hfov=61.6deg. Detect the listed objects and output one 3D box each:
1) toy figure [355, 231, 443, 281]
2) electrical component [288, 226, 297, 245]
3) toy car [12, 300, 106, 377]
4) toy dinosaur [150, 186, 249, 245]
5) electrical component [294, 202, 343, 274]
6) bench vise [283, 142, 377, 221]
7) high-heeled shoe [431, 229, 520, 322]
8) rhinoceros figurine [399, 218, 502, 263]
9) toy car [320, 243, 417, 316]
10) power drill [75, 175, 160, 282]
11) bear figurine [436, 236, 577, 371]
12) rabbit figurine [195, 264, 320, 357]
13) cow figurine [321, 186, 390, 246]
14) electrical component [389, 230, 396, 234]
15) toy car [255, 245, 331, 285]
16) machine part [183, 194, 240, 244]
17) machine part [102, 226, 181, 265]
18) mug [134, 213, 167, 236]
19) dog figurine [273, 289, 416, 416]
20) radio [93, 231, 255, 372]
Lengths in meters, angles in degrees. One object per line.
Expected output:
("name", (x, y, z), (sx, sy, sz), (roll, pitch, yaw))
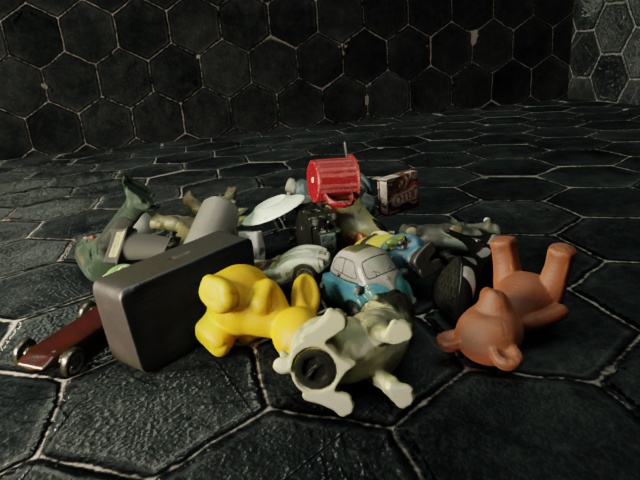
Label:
("toy figure", (0.120, 0.027, 0.901), (0.089, 0.082, 0.180), (-9, 10, -25))
("electrical component", (-0.020, -0.008, 1.129), (0.102, 0.045, 0.078), (6, 0, 24))
("toy car", (-0.341, 0.140, 0.766), (0.089, 0.053, 0.202), (10, 18, 9))
("toy dinosaur", (-0.238, -0.002, 1.076), (0.199, 0.104, 0.471), (4, 32, 12))
("electrical component", (-0.002, -0.003, 0.999), (0.058, 0.114, 0.134), (-13, 19, -16))
("bench vise", (0.032, -0.131, 1.316), (0.224, 0.128, 0.241), (6, 38, 8))
("high-heeled shoe", (0.262, 0.066, 0.856), (0.145, 0.086, 0.249), (25, 39, -6))
("rhinoceros figurine", (0.243, 0.000, 1.010), (0.190, 0.073, 0.112), (-3, 9, 11))
("toy car", (0.070, 0.057, 0.833), (0.109, 0.102, 0.162), (-15, 24, -30))
("power drill", (-0.417, -0.026, 1.073), (0.207, 0.086, 0.232), (-49, 35, 2))
("bear figurine", (0.240, 0.078, 0.697), (0.120, 0.131, 0.196), (11, 19, 43))
("rabbit figurine", (-0.064, 0.111, 0.738), (0.173, 0.121, 0.162), (24, 22, 29))
("cow figurine", (0.068, -0.043, 1.079), (0.127, 0.085, 0.195), (-11, 42, -35))
("electrical component", (0.111, -0.010, 1.131), (0.094, 0.021, 0.063), (5, 22, 25))
("toy car", (-0.078, 0.052, 0.905), (0.202, 0.056, 0.073), (-16, 17, 13))
("machine part", (-0.193, -0.001, 0.938), (0.079, 0.079, 0.243), (-2, 36, 7))
("machine part", (-0.316, 0.011, 0.951), (0.139, 0.039, 0.084), (-1, 60, 14))
("mug", (-0.391, -0.009, 1.178), (0.109, 0.080, 0.107), (-6, 30, -16))
("dog figurine", (0.039, 0.122, 0.676), (0.172, 0.121, 0.190), (8, 9, 2))
("radio", (-0.194, 0.083, 0.775), (0.073, 0.131, 0.229), (11, 25, 39))
